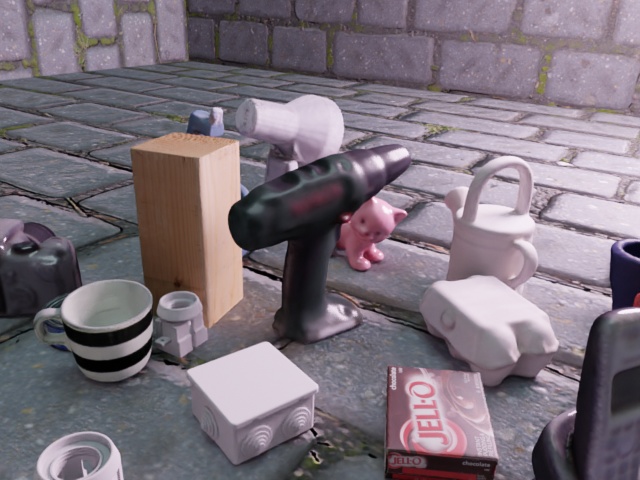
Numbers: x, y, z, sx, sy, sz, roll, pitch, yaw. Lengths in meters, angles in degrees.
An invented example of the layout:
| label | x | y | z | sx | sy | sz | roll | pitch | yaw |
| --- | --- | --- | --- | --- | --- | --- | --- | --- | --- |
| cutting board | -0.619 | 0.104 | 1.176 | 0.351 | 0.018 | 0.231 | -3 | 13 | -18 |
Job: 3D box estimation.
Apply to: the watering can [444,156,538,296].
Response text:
| label | x | y | z | sx | sy | sz | roll | pitch | yaw |
| --- | --- | --- | --- | --- | --- | --- | --- | --- | --- |
| watering can | 0.215 | -0.014 | 0.732 | 0.101 | 0.194 | 0.172 | -18 | 30 | -38 |

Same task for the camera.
| label | x | y | z | sx | sy | sz | roll | pitch | yaw |
| --- | --- | --- | --- | --- | --- | --- | --- | --- | --- |
| camera | -0.365 | 0.020 | 0.711 | 0.143 | 0.101 | 0.136 | 1 | 24 | -2 |

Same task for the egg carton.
| label | x | y | z | sx | sy | sz | roll | pitch | yaw |
| --- | --- | --- | --- | --- | --- | --- | --- | --- | --- |
| egg carton | 0.180 | 0.094 | 0.635 | 0.107 | 0.069 | 0.150 | -7 | 25 | -21 |

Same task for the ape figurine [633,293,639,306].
| label | x | y | z | sx | sy | sz | roll | pitch | yaw |
| --- | --- | --- | --- | --- | --- | --- | --- | --- | --- |
| ape figurine | 0.379 | 0.085 | 0.649 | 0.078 | 0.092 | 0.076 | 1 | 24 | -4 |

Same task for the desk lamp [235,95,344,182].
| label | x | y | z | sx | sy | sz | roll | pitch | yaw |
| --- | --- | --- | --- | --- | --- | --- | --- | --- | --- |
| desk lamp | -0.065 | -0.130 | 0.945 | 0.204 | 0.214 | 0.117 | -20 | 32 | -41 |

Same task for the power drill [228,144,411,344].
| label | x | y | z | sx | sy | sz | roll | pitch | yaw |
| --- | --- | --- | --- | --- | --- | --- | --- | --- | --- |
| power drill | 0.006 | 0.002 | 0.655 | 0.230 | 0.208 | 0.075 | -14 | 29 | -34 |

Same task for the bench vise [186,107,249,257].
| label | x | y | z | sx | sy | sz | roll | pitch | yaw |
| --- | --- | --- | --- | --- | --- | --- | --- | --- | --- |
| bench vise | -0.192 | -0.088 | 0.828 | 0.206 | 0.220 | 0.122 | 11 | 25 | 20 |

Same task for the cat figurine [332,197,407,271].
| label | x | y | z | sx | sy | sz | roll | pitch | yaw |
| --- | --- | --- | --- | --- | --- | --- | --- | --- | --- |
| cat figurine | 0.058 | -0.024 | 0.835 | 0.127 | 0.118 | 0.067 | 19 | 28 | 33 |

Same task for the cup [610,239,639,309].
| label | x | y | z | sx | sy | sz | roll | pitch | yaw |
| --- | --- | --- | --- | --- | --- | --- | --- | --- | --- |
| cup | 0.410 | 0.061 | 0.703 | 0.092 | 0.095 | 0.117 | -14 | 29 | -34 |

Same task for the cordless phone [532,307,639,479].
| label | x | y | z | sx | sy | sz | roll | pitch | yaw |
| --- | --- | --- | --- | --- | --- | --- | --- | --- | --- |
| cordless phone | 0.234 | 0.129 | 0.415 | 0.148 | 0.185 | 0.093 | -10 | 26 | -26 |
